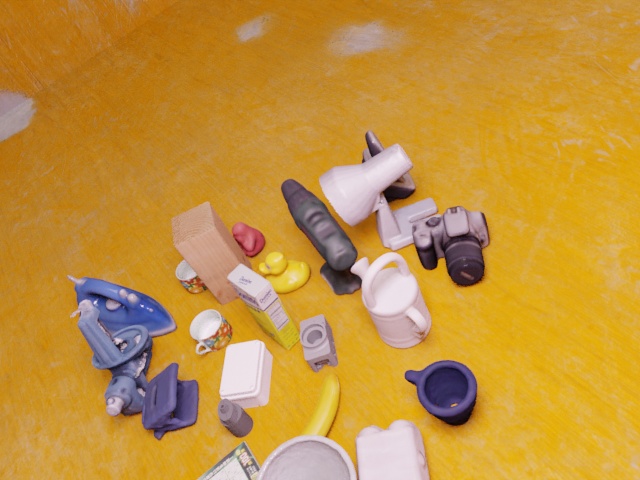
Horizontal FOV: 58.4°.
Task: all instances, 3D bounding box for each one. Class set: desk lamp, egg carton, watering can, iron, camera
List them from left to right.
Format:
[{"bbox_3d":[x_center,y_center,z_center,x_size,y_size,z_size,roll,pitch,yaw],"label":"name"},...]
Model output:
[{"bbox_3d":[-0.445,0.137,1.270,0.257,0.142,0.119,6,53,30],"label":"iron"},{"bbox_3d":[0.124,-0.084,1.148,0.203,0.214,0.117,-22,44,6],"label":"desk lamp"},{"bbox_3d":[0.118,0.095,0.997,0.172,0.195,0.101,15,58,35],"label":"watering can"},{"bbox_3d":[0.109,0.347,0.858,0.107,0.070,0.150,-17,45,11],"label":"egg carton"},{"bbox_3d":[0.249,0.013,1.078,0.143,0.101,0.137,-13,46,15],"label":"camera"}]

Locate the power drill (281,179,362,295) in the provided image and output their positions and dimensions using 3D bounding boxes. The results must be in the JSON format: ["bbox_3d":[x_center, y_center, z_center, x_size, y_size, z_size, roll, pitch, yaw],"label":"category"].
[{"bbox_3d":[0.010,0.004,1.124,0.075,0.209,0.228,-34,44,-7],"label":"power drill"}]

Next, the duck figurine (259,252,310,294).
[{"bbox_3d":[-0.078,0.059,1.205,0.104,0.086,0.077,-13,45,15],"label":"duck figurine"}]

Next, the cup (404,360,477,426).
[{"bbox_3d":[0.192,0.245,0.894,0.117,0.095,0.092,12,56,34],"label":"cup"}]

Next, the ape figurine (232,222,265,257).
[{"bbox_3d":[-0.171,-0.006,1.306,0.076,0.092,0.077,-28,44,0],"label":"ape figurine"}]

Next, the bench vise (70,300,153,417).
[{"bbox_3d":[-0.389,0.223,1.106,0.121,0.220,0.206,-32,44,-5],"label":"bench vise"}]

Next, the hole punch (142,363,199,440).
[{"bbox_3d":[-0.292,0.302,1.079,0.101,0.091,0.108,-20,44,8],"label":"hole punch"}]

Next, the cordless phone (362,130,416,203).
[{"bbox_3d":[0.135,-0.184,1.256,0.094,0.185,0.147,-25,44,3],"label":"cordless phone"}]

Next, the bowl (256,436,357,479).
[{"bbox_3d":[-0.014,0.391,0.873,0.167,0.075,0.167,-13,45,14],"label":"bowl"}]
